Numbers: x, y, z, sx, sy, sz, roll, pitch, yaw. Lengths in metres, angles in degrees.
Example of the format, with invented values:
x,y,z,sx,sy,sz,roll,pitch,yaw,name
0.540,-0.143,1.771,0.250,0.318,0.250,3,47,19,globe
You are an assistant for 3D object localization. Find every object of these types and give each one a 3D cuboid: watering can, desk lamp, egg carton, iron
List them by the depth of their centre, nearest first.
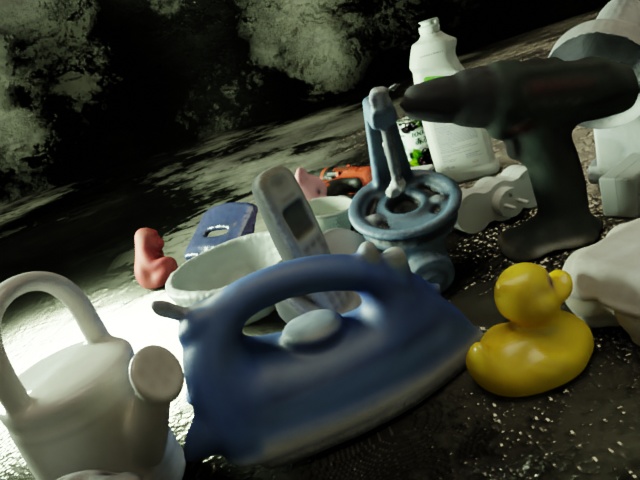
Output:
x,y,z,sx,sy,sz,roll,pitch,yaw,name
-0.173,0.111,0.422,0.172,0.194,0.101,-16,20,6,watering can
0.264,0.035,0.431,0.107,0.069,0.150,-26,21,-21,egg carton
0.002,0.070,0.458,0.258,0.142,0.118,-21,20,-7,iron
0.365,-0.178,0.701,0.117,0.214,0.204,0,26,41,desk lamp

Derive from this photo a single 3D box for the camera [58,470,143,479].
x,y,z,sx,sy,sz,roll,pitch,yaw,name
-0.179,0.201,0.325,0.136,0.101,0.143,-10,21,21,camera

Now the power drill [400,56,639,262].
x,y,z,sx,sy,sz,roll,pitch,yaw,name
0.216,-0.089,0.601,0.229,0.209,0.075,-17,20,3,power drill

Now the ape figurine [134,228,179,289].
x,y,z,sx,sy,sz,roll,pitch,yaw,name
-0.255,0.024,0.884,0.076,0.092,0.077,-20,20,-5,ape figurine

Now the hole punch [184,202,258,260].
x,y,z,sx,sy,sz,roll,pitch,yaw,name
-0.139,0.002,0.843,0.108,0.091,0.101,-6,23,30,hole punch

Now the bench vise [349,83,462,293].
x,y,z,sx,sy,sz,roll,pitch,yaw,name
0.072,-0.063,0.639,0.122,0.220,0.207,-23,20,-15,bench vise

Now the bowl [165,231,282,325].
x,y,z,sx,sy,sz,roll,pitch,yaw,name
-0.093,0.055,0.683,0.167,0.075,0.167,-16,20,6,bowl

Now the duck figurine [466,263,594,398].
x,y,z,sx,sy,sz,roll,pitch,yaw,name
0.154,0.061,0.434,0.105,0.086,0.077,-24,20,-16,duck figurine

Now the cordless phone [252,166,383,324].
x,y,z,sx,sy,sz,roll,pitch,yaw,name
0.005,0.002,0.573,0.093,0.185,0.148,-6,23,31,cordless phone

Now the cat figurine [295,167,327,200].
x,y,z,sx,sy,sz,roll,pitch,yaw,name
-0.028,-0.044,0.830,0.067,0.118,0.128,0,26,41,cat figurine
